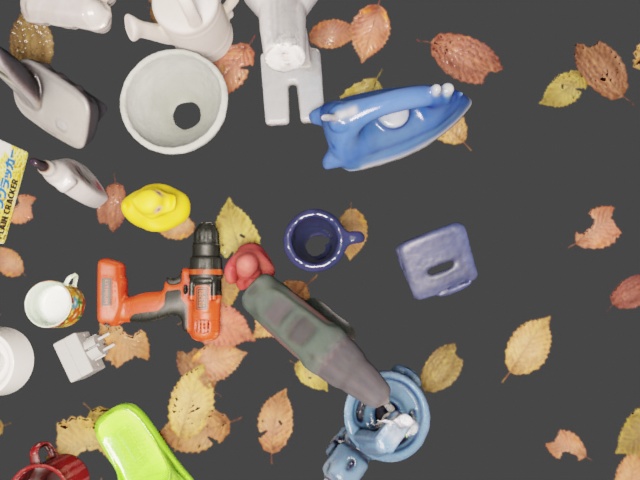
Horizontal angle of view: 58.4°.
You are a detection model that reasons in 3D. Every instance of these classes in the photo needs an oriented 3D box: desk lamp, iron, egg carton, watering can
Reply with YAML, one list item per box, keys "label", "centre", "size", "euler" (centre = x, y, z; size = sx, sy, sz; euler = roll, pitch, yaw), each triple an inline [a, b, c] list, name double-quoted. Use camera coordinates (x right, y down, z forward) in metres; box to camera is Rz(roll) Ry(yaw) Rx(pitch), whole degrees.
- label: "desk lamp"
  centre: [-0.047, -0.298, 0.837]
  size: [0.118, 0.213, 0.203]
  euler: [-5, 84, 2]
- label: "iron"
  centre: [0.115, -0.194, 0.856]
  size: [0.258, 0.141, 0.119]
  euler: [-17, 84, 1]
- label: "egg carton"
  centre: [-0.408, -0.396, 0.935]
  size: [0.150, 0.069, 0.107]
  euler: [7, 85, 3]
- label: "watering can"
  centre: [-0.204, -0.344, 0.858]
  size: [0.101, 0.194, 0.173]
  euler: [42, 87, 6]

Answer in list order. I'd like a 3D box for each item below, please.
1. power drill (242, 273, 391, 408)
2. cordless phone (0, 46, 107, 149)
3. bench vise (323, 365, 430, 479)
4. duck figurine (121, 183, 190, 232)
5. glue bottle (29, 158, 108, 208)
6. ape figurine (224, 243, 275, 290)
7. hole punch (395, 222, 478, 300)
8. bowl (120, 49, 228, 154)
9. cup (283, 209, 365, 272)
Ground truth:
- label: "power drill"
  centre: [-0.001, 0.135, 0.794]
  size: [0.229, 0.208, 0.076]
  euler: [37, 87, 6]
- label: "cordless phone"
  centre: [-0.421, -0.222, 0.859]
  size: [0.147, 0.185, 0.094]
  euler: [30, 86, 5]
- label: "bench vise"
  centre: [0.080, 0.275, 0.771]
  size: [0.121, 0.220, 0.207]
  euler: [20, 85, 5]
- label: "duck figurine"
  centre: [-0.261, -0.055, 0.886]
  size: [0.104, 0.086, 0.077]
  euler: [-1, 84, 3]
- label: "glue bottle"
  centre: [-0.379, -0.095, 0.851]
  size: [0.037, 0.173, 0.078]
  euler: [-41, 84, -2]
- label: "ape figurine"
  centre: [-0.108, 0.040, 0.867]
  size: [0.077, 0.092, 0.076]
  euler: [11, 85, 4]
- label: "hole punch"
  centre: [0.177, 0.034, 0.856]
  size: [0.108, 0.091, 0.101]
  euler: [-21, 84, 0]
- label: "bowl"
  centre: [-0.222, -0.209, 0.905]
  size: [0.167, 0.075, 0.167]
  euler: [0, 84, 2]
- label: "cup"
  centre: [0.008, 0.003, 0.864]
  size: [0.117, 0.095, 0.092]
  euler: [-6, 84, 2]
